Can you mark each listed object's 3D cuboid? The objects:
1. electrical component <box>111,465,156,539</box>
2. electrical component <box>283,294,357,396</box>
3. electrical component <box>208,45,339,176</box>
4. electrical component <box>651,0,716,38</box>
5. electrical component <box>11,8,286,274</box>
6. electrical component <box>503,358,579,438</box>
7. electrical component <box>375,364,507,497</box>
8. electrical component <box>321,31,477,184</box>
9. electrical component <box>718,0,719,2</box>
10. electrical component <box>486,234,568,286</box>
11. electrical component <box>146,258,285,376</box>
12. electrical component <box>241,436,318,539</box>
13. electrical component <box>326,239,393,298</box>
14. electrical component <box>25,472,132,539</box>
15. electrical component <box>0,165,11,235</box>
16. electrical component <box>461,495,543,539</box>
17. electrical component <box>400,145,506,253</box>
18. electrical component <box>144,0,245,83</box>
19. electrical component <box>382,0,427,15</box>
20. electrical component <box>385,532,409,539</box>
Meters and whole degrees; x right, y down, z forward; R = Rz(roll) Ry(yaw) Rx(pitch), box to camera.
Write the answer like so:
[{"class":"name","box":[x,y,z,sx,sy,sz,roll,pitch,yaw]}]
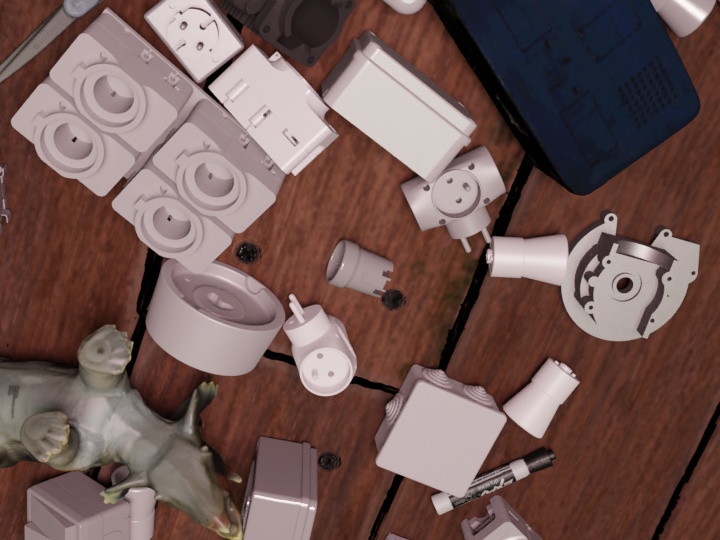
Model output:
[{"class":"electrical component","box":[-0.201,0.211,0.962,0.044,0.044,0.065,5,113,-7]},{"class":"electrical component","box":[-0.039,0.056,0.904,0.043,0.077,0.079,-28,109,5]},{"class":"electrical component","box":[-0.062,-0.125,0.828,0.056,0.050,0.089,-42,88,7]},{"class":"electrical component","box":[0.247,-0.218,0.854,0.055,0.045,0.045,32,103,-14]},{"class":"electrical component","box":[-0.162,-0.094,0.836,0.186,0.060,0.105,40,119,-16]},{"class":"electrical component","box":[0.164,0.111,0.961,0.044,0.044,0.065,36,97,-15]},{"class":"electrical component","box":[0.069,0.141,0.957,0.100,0.048,0.099,23,105,-12]},{"class":"electrical component","box":[0.031,-0.130,0.848,0.113,0.078,0.057,36,105,-15]},{"class":"electrical component","box":[0.331,-0.210,0.858,0.057,0.058,0.078,-41,107,12]},{"class":"electrical component","box":[0.141,-0.010,0.918,0.065,0.044,0.044,3,108,-1]},{"class":"electrical component","box":[-0.122,0.043,0.879,0.108,0.108,0.060,23,111,-12]},{"class":"electrical component","box":[-0.075,0.218,0.940,0.056,0.108,0.108,11,107,-6]},{"class":"electrical component","box":[0.000,0.000,0.910,0.046,0.040,0.040,21,106,-18]},{"class":"electrical component","box":[-0.252,0.220,0.934,0.061,0.096,0.061,-15,117,-47]},{"class":"electrical component","box":[-0.309,-0.048,0.822,0.063,0.121,0.078,-1,109,-8]},{"class":"electrical component","box":[0.143,0.265,1.002,0.050,0.055,0.089,-41,107,9]},{"class":"electrical component","box":[0.084,-0.052,0.896,0.077,0.044,0.079,-25,109,4]},{"class":"electrical component","box":[-0.126,-0.181,0.817,0.047,0.076,0.065,-37,108,7]},{"class":"electrical component","box":[0.017,-0.241,0.818,0.095,0.059,0.053,36,102,-15]},{"class":"electrical component","box":[0.047,0.295,1.001,0.096,0.061,0.061,23,105,-12]}]
